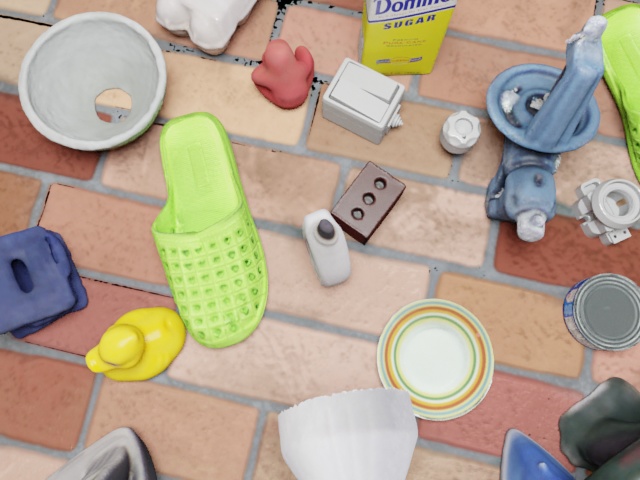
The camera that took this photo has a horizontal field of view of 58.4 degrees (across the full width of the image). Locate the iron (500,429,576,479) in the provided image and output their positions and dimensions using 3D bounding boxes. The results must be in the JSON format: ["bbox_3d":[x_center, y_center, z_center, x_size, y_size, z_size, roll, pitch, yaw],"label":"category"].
[{"bbox_3d":[0.254,0.314,0.544,0.118,0.141,0.258,-21,79,-4],"label":"iron"}]

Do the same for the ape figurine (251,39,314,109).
[{"bbox_3d":[-0.044,-0.202,0.671,0.078,0.092,0.076,-9,79,-2],"label":"ape figurine"}]

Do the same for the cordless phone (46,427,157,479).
[{"bbox_3d":[-0.236,0.254,0.532,0.147,0.185,0.094,-39,81,-7],"label":"cordless phone"}]

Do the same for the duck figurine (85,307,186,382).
[{"bbox_3d":[-0.199,0.110,0.611,0.104,0.086,0.077,-29,80,-6],"label":"duck figurine"}]

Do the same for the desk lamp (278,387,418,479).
[{"bbox_3d":[0.035,0.235,0.522,0.118,0.213,0.203,-9,79,-2],"label":"desk lamp"}]

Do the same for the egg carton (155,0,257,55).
[{"bbox_3d":[-0.128,-0.306,0.703,0.107,0.069,0.150,30,80,6],"label":"egg carton"}]

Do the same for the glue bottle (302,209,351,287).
[{"bbox_3d":[0.005,0.002,0.589,0.037,0.173,0.078,-24,79,-5],"label":"glue bottle"}]

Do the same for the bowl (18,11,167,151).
[{"bbox_3d":[-0.255,-0.175,0.674,0.167,0.075,0.167,0,79,0],"label":"bowl"}]

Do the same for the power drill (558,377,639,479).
[{"bbox_3d":[0.321,0.182,0.537,0.230,0.208,0.075,-36,81,-7],"label":"power drill"}]

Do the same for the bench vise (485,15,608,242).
[{"bbox_3d":[0.244,-0.111,0.589,0.121,0.220,0.207,-9,79,-2],"label":"bench vise"}]

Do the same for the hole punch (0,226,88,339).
[{"bbox_3d":[-0.323,0.042,0.622,0.101,0.091,0.108,-27,80,-5],"label":"hole punch"}]
